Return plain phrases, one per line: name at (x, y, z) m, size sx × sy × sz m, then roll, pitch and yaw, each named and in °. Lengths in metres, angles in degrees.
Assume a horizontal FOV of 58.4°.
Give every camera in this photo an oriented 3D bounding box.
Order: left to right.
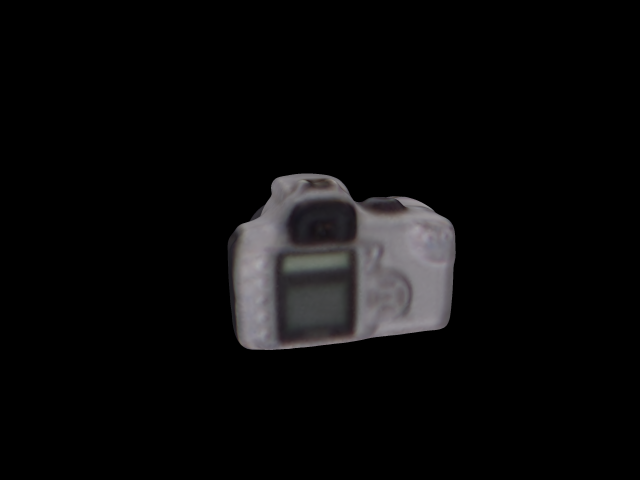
camera at (0.004, 0.001, 0.400) m, size 0.143 × 0.101 × 0.136 m, roll -4°, pitch 14°, yaw -15°
